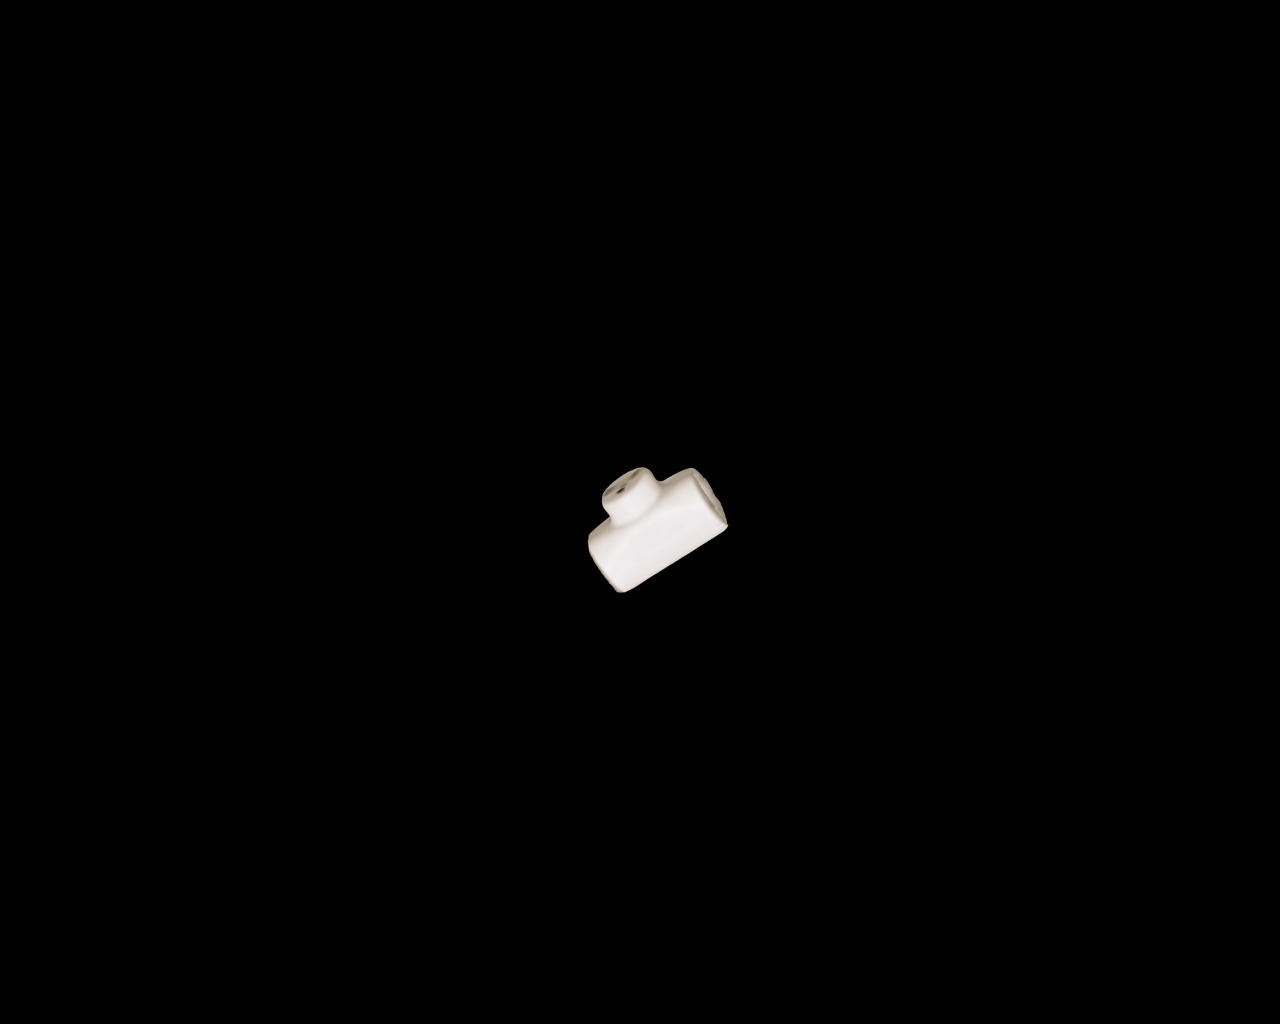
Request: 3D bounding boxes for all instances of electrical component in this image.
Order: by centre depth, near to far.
[{"bbox_3d":[0.001,-0.003,0.650,0.077,0.079,0.044,-33,16,11],"label":"electrical component"}]
